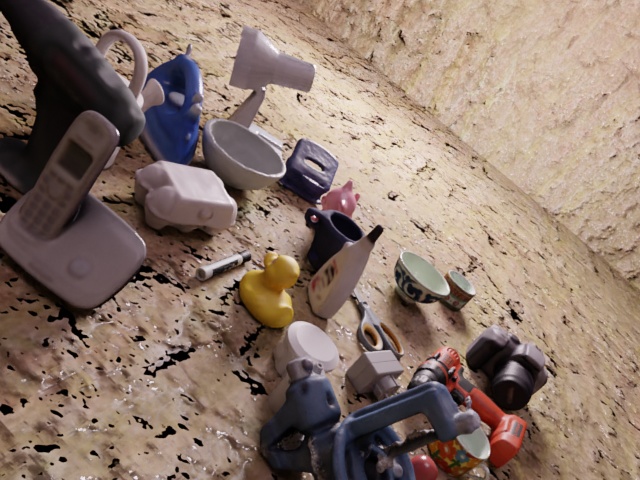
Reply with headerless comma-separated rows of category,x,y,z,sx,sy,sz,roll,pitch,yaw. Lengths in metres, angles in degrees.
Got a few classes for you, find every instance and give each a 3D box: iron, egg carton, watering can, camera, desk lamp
iron,-0.240,-0.234,0.996,0.119,0.141,0.257,18,32,-36
egg carton,-0.197,-0.059,0.850,0.151,0.069,0.107,6,41,-49
watering can,-0.300,-0.206,0.813,0.101,0.194,0.173,36,26,-4
camera,0.345,0.234,1.039,0.143,0.100,0.137,42,26,8
desk lamp,-0.117,-0.306,1.190,0.204,0.213,0.118,29,27,-19

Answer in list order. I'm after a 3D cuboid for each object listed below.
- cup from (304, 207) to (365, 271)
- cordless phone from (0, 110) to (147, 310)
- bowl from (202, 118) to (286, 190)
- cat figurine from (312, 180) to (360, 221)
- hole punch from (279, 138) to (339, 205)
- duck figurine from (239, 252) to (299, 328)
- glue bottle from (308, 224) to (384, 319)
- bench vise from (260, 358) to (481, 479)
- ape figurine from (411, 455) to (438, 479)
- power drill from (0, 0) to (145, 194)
cup,0.009,0.004,0.986,0.118,0.095,0.091,31,26,-14
cordless phone,-0.244,-0.031,0.611,0.147,0.185,0.094,38,26,-1
bowl,-0.150,-0.142,1.042,0.168,0.074,0.167,30,27,-17
cat figurine,0.041,-0.065,1.112,0.067,0.117,0.128,45,26,14
hole punch,-0.019,-0.144,1.194,0.109,0.091,0.101,30,27,-16
duck figurine,-0.060,0.064,0.808,0.078,0.086,0.104,10,37,-45
glue bottle,0.043,0.040,0.880,0.037,0.173,0.078,22,30,-30
bench vise,0.039,0.195,0.570,0.207,0.219,0.122,43,26,9
ape figurine,0.100,0.281,0.654,0.076,0.092,0.077,20,31,-33
power drill,-0.331,-0.167,0.692,0.229,0.208,0.076,38,26,-1
